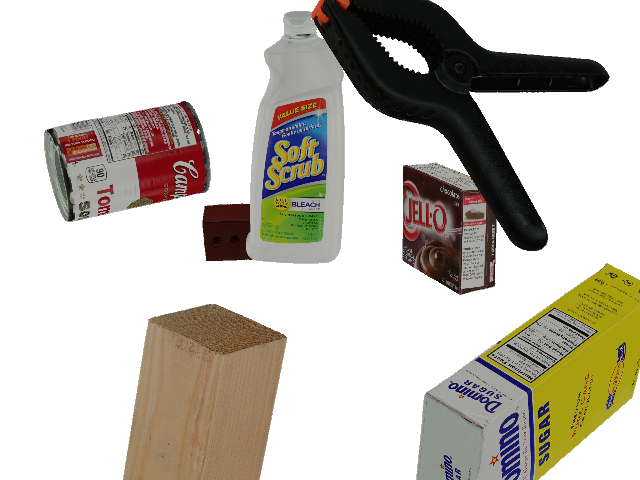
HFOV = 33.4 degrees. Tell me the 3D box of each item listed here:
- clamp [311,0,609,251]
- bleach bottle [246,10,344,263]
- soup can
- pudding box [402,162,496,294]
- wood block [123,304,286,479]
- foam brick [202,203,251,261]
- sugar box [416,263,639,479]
[{"bbox_3d":[0.086,-0.095,0.700,0.210,0.164,0.036,25,-31,-9],"label":"clamp"},{"bbox_3d":[-0.027,-0.101,1.060,0.102,0.251,0.068,3,27,7],"label":"bleach bottle"},{"bbox_3d":[-0.137,-0.056,0.754,0.102,0.068,0.069,-14,5,-21],"label":"soup can"},{"bbox_3d":[0.109,-0.013,0.918,0.039,0.090,0.114,-9,17,-22],"label":"pudding box"},{"bbox_3d":[-0.107,0.171,0.942,0.090,0.206,0.090,21,18,31],"label":"wood block"},{"bbox_3d":[-0.102,-0.010,1.288,0.078,0.053,0.051,-3,27,0],"label":"foam brick"},{"bbox_3d":[0.129,0.092,0.628,0.048,0.093,0.175,28,43,34],"label":"sugar box"}]
